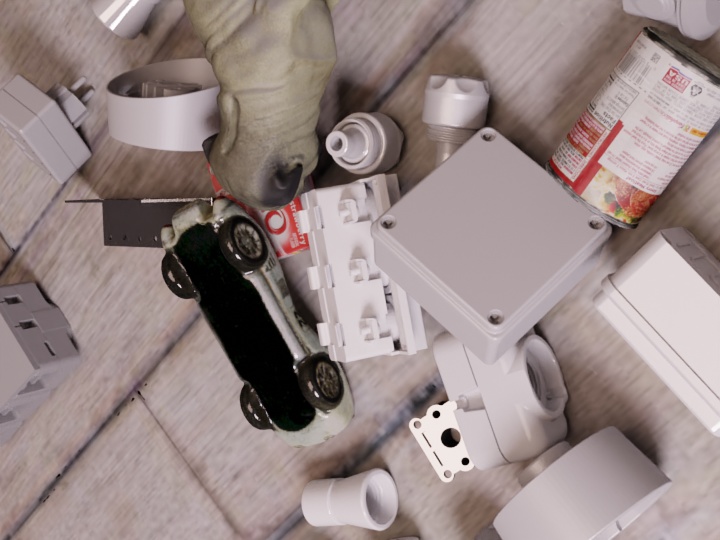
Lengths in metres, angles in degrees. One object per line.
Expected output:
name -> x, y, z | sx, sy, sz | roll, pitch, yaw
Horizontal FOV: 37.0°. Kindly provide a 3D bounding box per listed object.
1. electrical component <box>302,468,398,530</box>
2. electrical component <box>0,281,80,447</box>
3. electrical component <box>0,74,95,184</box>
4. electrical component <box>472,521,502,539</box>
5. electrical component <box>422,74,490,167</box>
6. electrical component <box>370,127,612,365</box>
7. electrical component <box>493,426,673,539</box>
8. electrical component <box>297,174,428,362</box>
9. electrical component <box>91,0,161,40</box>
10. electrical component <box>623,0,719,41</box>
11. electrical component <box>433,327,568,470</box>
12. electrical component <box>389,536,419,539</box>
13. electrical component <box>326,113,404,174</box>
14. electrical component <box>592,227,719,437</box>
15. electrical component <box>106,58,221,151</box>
electrical component -> -0.010, 0.171, 0.795 | 0.065, 0.044, 0.044 | -13, 90, 36
electrical component -> -0.326, 0.090, 0.961 | 0.150, 0.062, 0.089 | -43, 74, 28
electrical component -> -0.250, -0.128, 0.886 | 0.047, 0.083, 0.075 | 36, 75, 22
electrical component -> 0.094, 0.204, 0.732 | 0.055, 0.047, 0.055 | 4, 98, 30
electrical component -> 0.062, -0.098, 0.716 | 0.043, 0.043, 0.062 | 13, 104, 29
electrical component -> 0.081, -0.017, 0.677 | 0.109, 0.056, 0.109 | -41, 70, -17
electrical component -> 0.132, 0.142, 0.670 | 0.060, 0.108, 0.108 | 51, 118, 22
electrical component -> 0.000, 0.000, 0.746 | 0.079, 0.063, 0.121 | 173, 86, -72
electrical component -> -0.174, -0.219, 0.844 | 0.065, 0.044, 0.044 | -42, 75, 23
electrical component -> 0.187, -0.175, 0.611 | 0.051, 0.080, 0.080 | 27, 109, 31
electrical component -> 0.096, 0.077, 0.711 | 0.059, 0.054, 0.095 | -22, 85, 31
electrical component -> 0.030, 0.225, 0.775 | 0.045, 0.045, 0.055 | -15, 88, 31
electrical component -> 0.000, -0.087, 0.743 | 0.043, 0.062, 0.043 | 4, 98, 30
electrical component -> 0.200, 0.034, 0.630 | 0.113, 0.078, 0.057 | 50, 114, 16
electrical component -> -0.140, -0.125, 0.804 | 0.099, 0.099, 0.064 | 17, 111, 28
